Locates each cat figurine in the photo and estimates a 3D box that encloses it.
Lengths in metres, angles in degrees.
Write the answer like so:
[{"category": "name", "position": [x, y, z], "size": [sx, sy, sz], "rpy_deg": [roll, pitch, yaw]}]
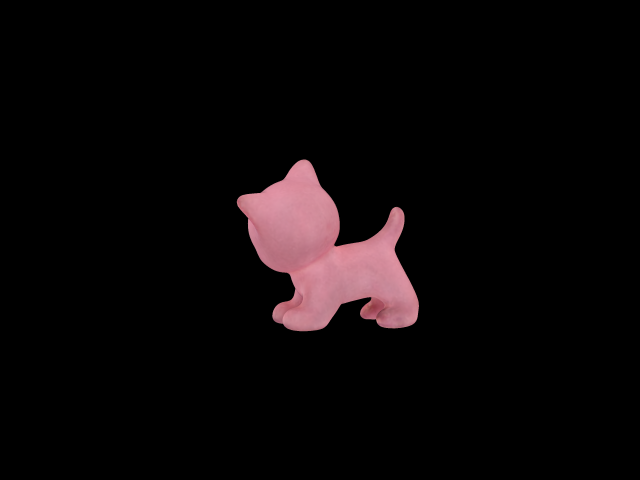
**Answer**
[{"category": "cat figurine", "position": [0.004, 0.001, 0.400], "size": [0.128, 0.118, 0.067], "rpy_deg": [0, 0, -15]}]
